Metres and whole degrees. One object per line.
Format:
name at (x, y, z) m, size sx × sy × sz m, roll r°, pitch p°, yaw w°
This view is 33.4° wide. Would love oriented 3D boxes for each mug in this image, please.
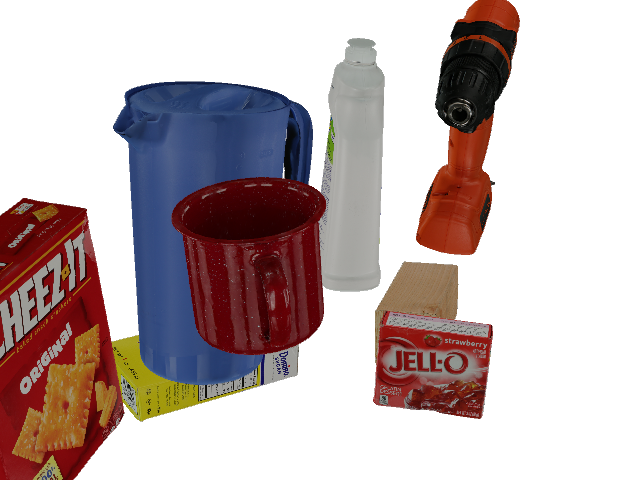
mug at (-0.036, 0.021, 0.643) m, size 0.093 × 0.081 × 0.117 m, roll -12°, pitch 27°, yaw -15°

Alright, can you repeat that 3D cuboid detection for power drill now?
power drill at (0.119, -0.084, 0.863) m, size 0.057 × 0.188 × 0.184 m, roll 14°, pitch 37°, yaw 11°

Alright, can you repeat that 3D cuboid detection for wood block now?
wood block at (0.148, 0.110, 1.609) m, size 0.091 × 0.090 × 0.205 m, roll 4°, pitch 20°, yaw 15°

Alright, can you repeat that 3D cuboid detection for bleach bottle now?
bleach bottle at (0.034, -0.079, 1.096) m, size 0.068 × 0.251 × 0.102 m, roll -1°, pitch 28°, yaw -9°

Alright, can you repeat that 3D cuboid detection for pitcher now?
pitcher at (-0.088, -0.010, 0.901) m, size 0.149 × 0.243 × 0.145 m, roll 4°, pitch 19°, yaw 2°

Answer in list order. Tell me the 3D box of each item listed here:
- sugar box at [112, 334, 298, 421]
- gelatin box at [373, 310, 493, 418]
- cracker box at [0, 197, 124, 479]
sugar box at (-0.119, 0.119, 1.068) m, size 0.175 × 0.048 × 0.093 m, roll -16°, pitch 32°, yaw -28°
gelatin box at (0.089, 0.099, 0.851) m, size 0.089 × 0.073 × 0.030 m, roll 7°, pitch 22°, yaw 9°
cracker box at (-0.233, 0.099, 0.845) m, size 0.072 × 0.214 × 0.164 m, roll 8°, pitch 31°, yaw 19°
